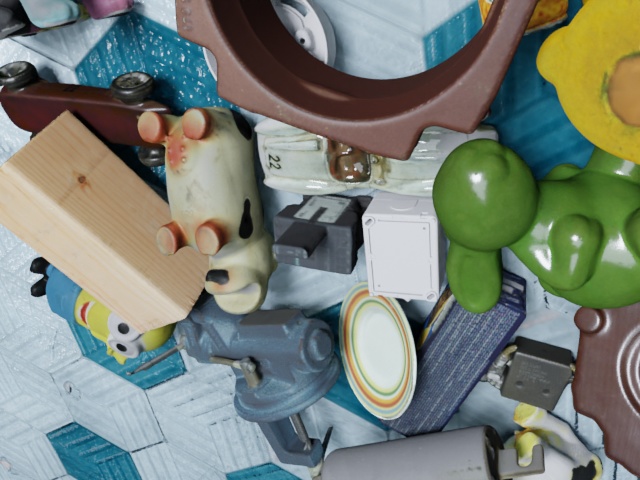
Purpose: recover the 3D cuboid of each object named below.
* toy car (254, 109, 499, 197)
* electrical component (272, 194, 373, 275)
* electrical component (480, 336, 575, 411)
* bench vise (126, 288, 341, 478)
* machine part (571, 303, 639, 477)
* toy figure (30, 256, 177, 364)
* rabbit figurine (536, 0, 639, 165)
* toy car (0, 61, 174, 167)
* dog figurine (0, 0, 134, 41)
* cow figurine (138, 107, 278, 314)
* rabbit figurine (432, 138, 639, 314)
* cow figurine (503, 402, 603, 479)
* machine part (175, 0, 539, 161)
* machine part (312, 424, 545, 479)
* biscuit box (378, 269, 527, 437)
[{"bbox_3d":[0.042,-0.075,0.445,0.202,0.056,0.073,3,119,21],"label":"toy car"},{"bbox_3d":[-0.001,-0.001,0.468,0.075,0.119,0.047,7,120,15],"label":"electrical component"},{"bbox_3d":[0.200,0.126,0.504,0.102,0.045,0.078,19,122,11],"label":"electrical component"},{"bbox_3d":[-0.062,0.160,0.588,0.224,0.129,0.240,-13,109,30],"label":"bench vise"},{"bbox_3d":[0.274,0.099,0.391,0.179,0.056,0.179,-8,79,45],"label":"machine part"},{"bbox_3d":[-0.253,0.069,0.633,0.180,0.089,0.082,24,141,18],"label":"toy figure"},{"bbox_3d":[0.225,-0.106,0.309,0.162,0.173,0.121,32,142,60],"label":"rabbit figurine"},{"bbox_3d":[-0.223,-0.125,0.525,0.202,0.053,0.089,8,135,17],"label":"toy car"},{"bbox_3d":[-0.241,-0.277,0.417,0.192,0.108,0.219,1,114,24],"label":"dog figurine"},{"bbox_3d":[-0.087,-0.025,0.499,0.086,0.127,0.194,-2,102,29],"label":"cow figurine"},{"bbox_3d":[0.151,-0.020,0.390,0.170,0.121,0.159,18,146,-16],"label":"rabbit figurine"},{"bbox_3d":[0.202,0.247,0.563,0.098,0.068,0.167,32,126,-6],"label":"cow figurine"},{"bbox_3d":[0.025,-0.164,0.312,0.201,0.087,0.201,20,129,7],"label":"machine part"},{"bbox_3d":[0.090,0.228,0.512,0.243,0.079,0.079,-19,110,27],"label":"machine part"},{"bbox_3d":[0.121,0.112,0.519,0.063,0.059,0.202,26,124,5],"label":"biscuit box"}]
